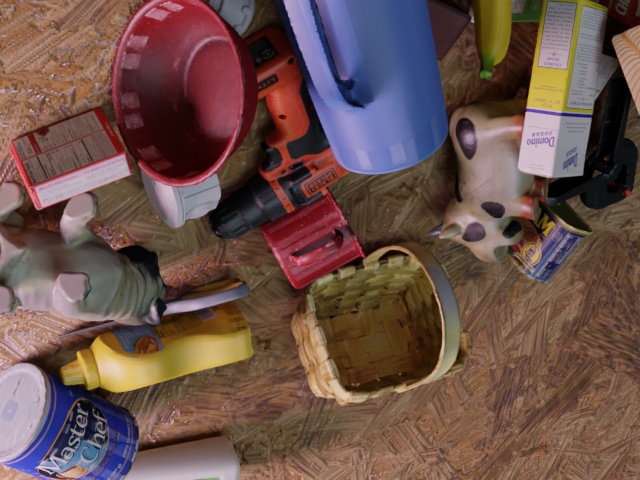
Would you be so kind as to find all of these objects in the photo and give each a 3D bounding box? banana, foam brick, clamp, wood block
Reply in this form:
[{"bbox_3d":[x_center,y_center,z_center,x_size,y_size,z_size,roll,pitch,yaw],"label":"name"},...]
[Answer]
[{"bbox_3d":[0.159,-0.251,0.995,0.037,0.069,0.198,-5,101,7],"label":"banana"},{"bbox_3d":[0.092,-0.213,1.013,0.078,0.053,0.051,14,118,-39],"label":"foam brick"},{"bbox_3d":[0.327,-0.081,1.261,0.164,0.036,0.209,-52,149,-3],"label":"clamp"},{"bbox_3d":[0.375,-0.172,1.122,0.090,0.091,0.205,-21,173,21],"label":"wood block"}]

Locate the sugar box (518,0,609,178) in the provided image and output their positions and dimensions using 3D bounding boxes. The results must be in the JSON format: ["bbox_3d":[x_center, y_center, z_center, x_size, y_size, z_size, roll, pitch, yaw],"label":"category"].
[{"bbox_3d":[0.245,-0.153,1.077,0.093,0.048,0.176,-7,109,-57],"label":"sugar box"}]

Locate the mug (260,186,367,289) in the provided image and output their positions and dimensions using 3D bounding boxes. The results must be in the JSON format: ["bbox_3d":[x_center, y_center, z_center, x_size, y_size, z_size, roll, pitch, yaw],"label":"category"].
[{"bbox_3d":[-0.007,0.001,1.100,0.081,0.117,0.093,-29,108,0],"label":"mug"}]

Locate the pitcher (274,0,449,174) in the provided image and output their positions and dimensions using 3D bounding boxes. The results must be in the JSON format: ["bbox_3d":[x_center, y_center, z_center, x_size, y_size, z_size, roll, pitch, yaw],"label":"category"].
[{"bbox_3d":[0.030,-0.174,0.901,0.149,0.145,0.243,-29,124,-15],"label":"pitcher"}]

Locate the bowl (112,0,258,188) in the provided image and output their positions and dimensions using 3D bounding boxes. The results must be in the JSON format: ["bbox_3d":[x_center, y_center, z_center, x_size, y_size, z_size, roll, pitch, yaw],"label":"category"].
[{"bbox_3d":[-0.104,-0.126,0.899,0.055,0.162,0.162,-10,134,-49],"label":"bowl"}]

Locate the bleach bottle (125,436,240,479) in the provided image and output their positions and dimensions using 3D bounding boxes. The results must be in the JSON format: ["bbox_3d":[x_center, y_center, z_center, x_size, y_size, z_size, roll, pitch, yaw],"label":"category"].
[{"bbox_3d":[-0.224,0.297,1.260,0.250,0.068,0.103,-5,128,-26],"label":"bleach bottle"}]

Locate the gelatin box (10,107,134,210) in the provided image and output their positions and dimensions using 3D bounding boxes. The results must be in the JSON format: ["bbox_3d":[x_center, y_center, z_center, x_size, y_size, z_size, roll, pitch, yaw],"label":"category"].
[{"bbox_3d":[-0.217,-0.071,0.926,0.089,0.073,0.030,-24,137,-14],"label":"gelatin box"}]

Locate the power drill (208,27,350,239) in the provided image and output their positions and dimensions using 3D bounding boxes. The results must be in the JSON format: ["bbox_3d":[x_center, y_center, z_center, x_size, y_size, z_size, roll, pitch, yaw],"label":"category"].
[{"bbox_3d":[-0.054,-0.098,1.022,0.184,0.057,0.187,-33,139,-2],"label":"power drill"}]

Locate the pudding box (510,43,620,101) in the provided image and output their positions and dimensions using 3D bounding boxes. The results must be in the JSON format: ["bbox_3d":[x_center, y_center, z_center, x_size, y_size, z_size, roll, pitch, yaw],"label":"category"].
[{"bbox_3d":[0.268,-0.171,1.174,0.089,0.039,0.114,7,125,-40],"label":"pudding box"}]

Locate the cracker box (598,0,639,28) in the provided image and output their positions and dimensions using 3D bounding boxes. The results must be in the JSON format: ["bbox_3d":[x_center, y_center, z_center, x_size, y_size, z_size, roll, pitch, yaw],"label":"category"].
[{"bbox_3d":[0.403,-0.314,1.097,0.213,0.072,0.164,-16,134,-28],"label":"cracker box"}]

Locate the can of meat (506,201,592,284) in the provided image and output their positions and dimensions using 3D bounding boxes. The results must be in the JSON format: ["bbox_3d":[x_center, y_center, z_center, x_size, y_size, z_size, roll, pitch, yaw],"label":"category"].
[{"bbox_3d":[0.257,-0.011,1.263,0.057,0.102,0.084,12,122,-40],"label":"can of meat"}]

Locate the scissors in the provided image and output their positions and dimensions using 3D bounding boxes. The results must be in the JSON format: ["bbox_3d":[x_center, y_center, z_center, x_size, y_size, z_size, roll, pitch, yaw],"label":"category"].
[{"bbox_3d":[-0.165,0.070,1.117,0.202,0.096,0.016,-13,96,13],"label":"scissors"}]

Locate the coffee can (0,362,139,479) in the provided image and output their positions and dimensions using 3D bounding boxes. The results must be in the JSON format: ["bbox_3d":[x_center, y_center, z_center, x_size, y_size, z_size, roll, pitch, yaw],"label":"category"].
[{"bbox_3d":[-0.272,0.199,1.110,0.103,0.103,0.140,-43,137,8],"label":"coffee can"}]

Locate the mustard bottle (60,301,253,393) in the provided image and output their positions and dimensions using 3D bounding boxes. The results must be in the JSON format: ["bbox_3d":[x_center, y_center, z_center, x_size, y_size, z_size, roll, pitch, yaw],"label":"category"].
[{"bbox_3d":[-0.172,0.114,1.102,0.191,0.096,0.058,-14,114,-21],"label":"mustard bottle"}]
